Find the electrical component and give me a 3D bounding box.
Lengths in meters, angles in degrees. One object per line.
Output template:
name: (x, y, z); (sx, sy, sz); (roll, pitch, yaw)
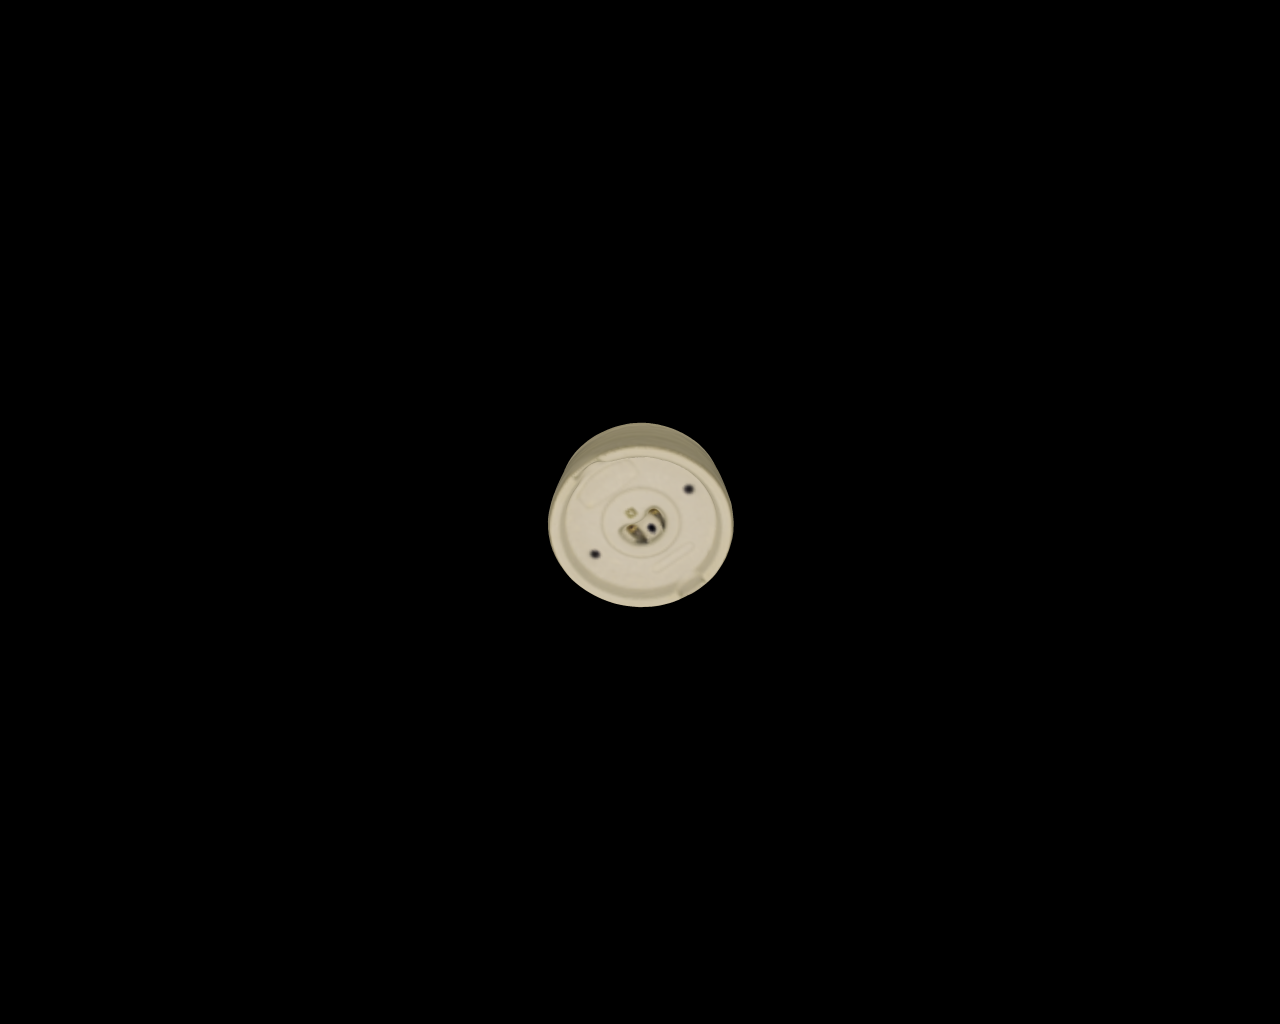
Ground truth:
electrical component: (0.001, -0.003, 0.650); (0.108, 0.108, 0.060); (0, 27, 0)
